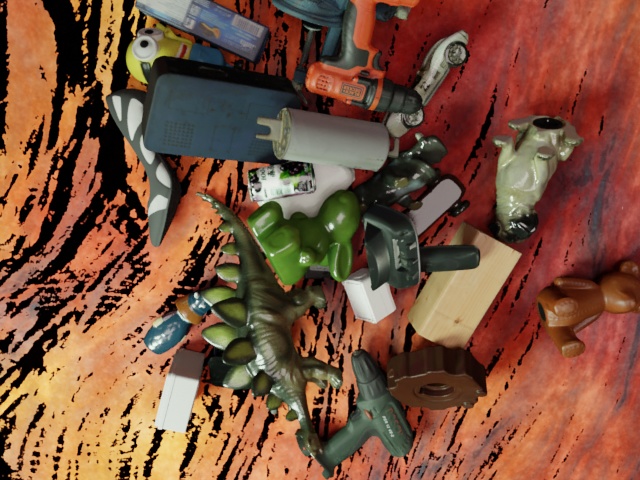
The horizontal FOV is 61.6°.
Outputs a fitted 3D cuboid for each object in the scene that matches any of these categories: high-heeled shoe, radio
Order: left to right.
[{"bbox_3d":[-0.302,-0.119,0.889,0.145,0.086,0.248,14,97,-3],"label":"high-heeled shoe"},{"bbox_3d":[-0.150,-0.195,0.826,0.229,0.073,0.131,2,128,-25],"label":"radio"}]

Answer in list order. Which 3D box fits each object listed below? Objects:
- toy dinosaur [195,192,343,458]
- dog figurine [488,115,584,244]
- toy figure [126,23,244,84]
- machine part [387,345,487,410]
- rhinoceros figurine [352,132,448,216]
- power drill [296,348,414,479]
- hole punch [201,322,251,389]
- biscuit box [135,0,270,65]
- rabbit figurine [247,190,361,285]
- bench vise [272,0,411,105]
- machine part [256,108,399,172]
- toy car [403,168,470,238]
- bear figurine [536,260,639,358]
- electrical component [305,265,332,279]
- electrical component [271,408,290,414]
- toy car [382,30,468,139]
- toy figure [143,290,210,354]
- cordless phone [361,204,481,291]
[{"bbox_3d":[-0.091,0.125,0.893,0.198,0.105,0.471,-7,67,-31],"label":"toy dinosaur"},{"bbox_3d":[0.365,-0.103,0.929,0.172,0.121,0.190,-27,133,-24],"label":"dog figurine"},{"bbox_3d":[-0.216,-0.273,0.855,0.180,0.082,0.089,14,128,-13],"label":"toy figure"},{"bbox_3d":[0.209,0.251,0.964,0.179,0.056,0.179,4,142,3],"label":"machine part"},{"bbox_3d":[0.131,-0.100,0.905,0.190,0.112,0.073,-37,123,18],"label":"rhinoceros figurine"},{"bbox_3d":[0.058,0.339,1.019,0.207,0.086,0.232,-36,105,-2],"label":"power drill"},{"bbox_3d":[-0.142,0.212,0.977,0.142,0.092,0.115,3,138,-6],"label":"hole punch"},{"bbox_3d":[-0.181,-0.346,0.849,0.203,0.063,0.059,23,100,-8],"label":"biscuit box"},{"bbox_3d":[-0.002,-0.003,0.848,0.170,0.121,0.158,-31,122,-7],"label":"rabbit figurine"},{"bbox_3d":[0.017,-0.337,0.840,0.224,0.129,0.240,11,123,-15],"label":"bench vise"},{"bbox_3d":[0.018,-0.152,0.828,0.243,0.079,0.079,4,104,-26],"label":"machine part"},{"bbox_3d":[0.168,-0.035,0.943,0.089,0.053,0.202,45,102,-1],"label":"toy car"},{"bbox_3d":[0.500,0.118,0.962,0.196,0.132,0.120,-11,106,6],"label":"bear figurine"},{"bbox_3d":[-0.010,0.028,0.953,0.119,0.048,0.074,7,102,-6],"label":"electrical component"},{"bbox_3d":[-0.071,0.285,1.022,0.063,0.021,0.094,-3,104,-2],"label":"electrical component"},{"bbox_3d":[0.173,-0.256,0.882,0.056,0.073,0.201,33,99,-10],"label":"toy car"},{"bbox_3d":[-0.248,0.138,0.960,0.154,0.064,0.058,-43,64,2],"label":"toy figure"},{"bbox_3d":[0.164,0.010,0.860,0.184,0.089,0.146,-4,130,9],"label":"cordless phone"}]
